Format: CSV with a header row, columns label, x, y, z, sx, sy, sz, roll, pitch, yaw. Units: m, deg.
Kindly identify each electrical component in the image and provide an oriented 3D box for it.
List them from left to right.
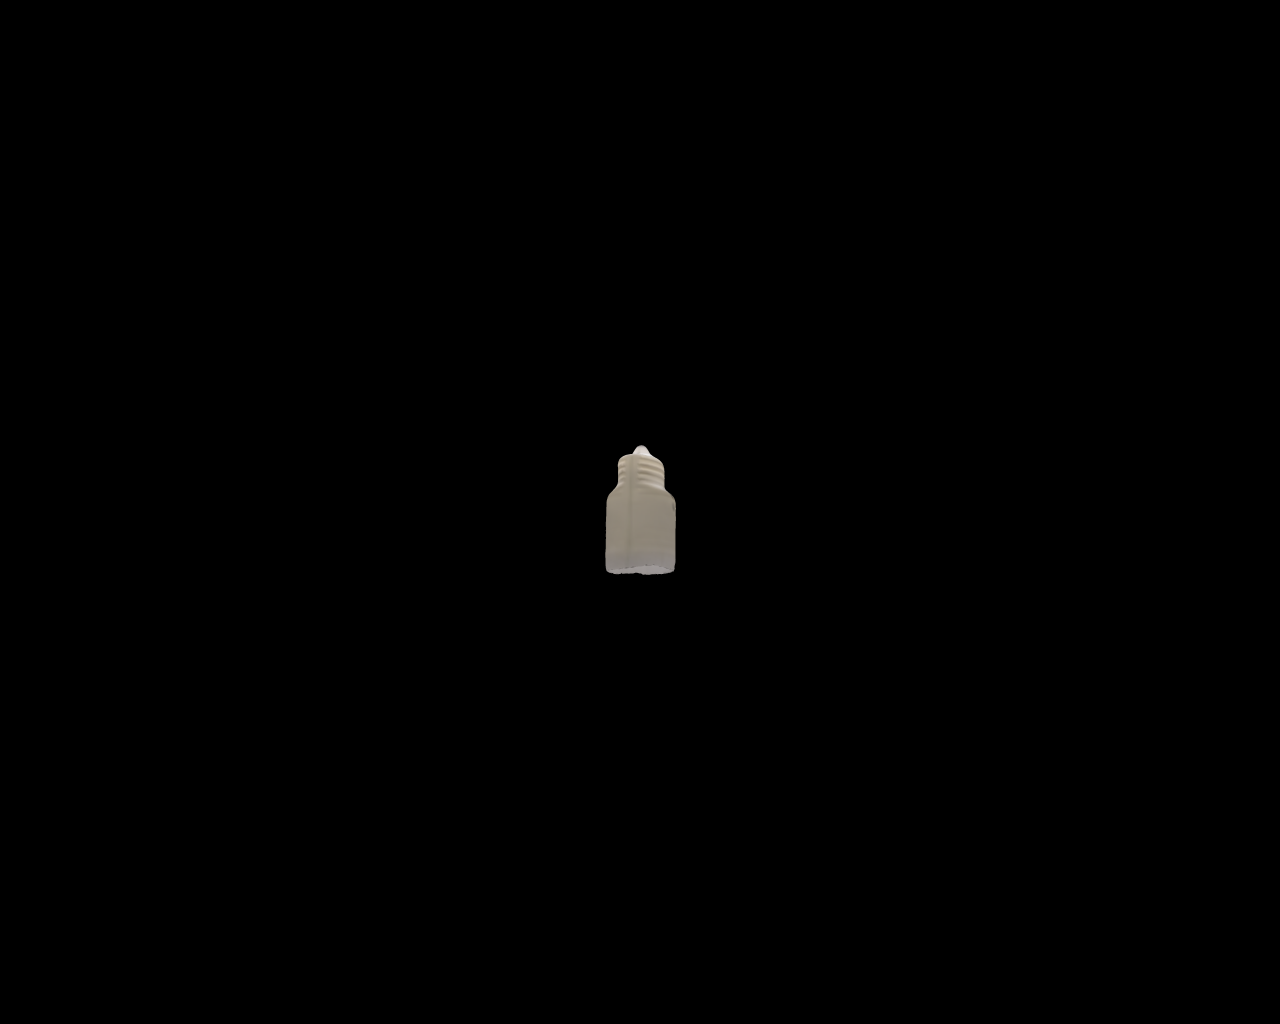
label,x,y,z,sx,sy,sz,roll,pitch,yaw
electrical component,0.001,-0.003,0.650,0.043,0.081,0.043,0,-11,0
